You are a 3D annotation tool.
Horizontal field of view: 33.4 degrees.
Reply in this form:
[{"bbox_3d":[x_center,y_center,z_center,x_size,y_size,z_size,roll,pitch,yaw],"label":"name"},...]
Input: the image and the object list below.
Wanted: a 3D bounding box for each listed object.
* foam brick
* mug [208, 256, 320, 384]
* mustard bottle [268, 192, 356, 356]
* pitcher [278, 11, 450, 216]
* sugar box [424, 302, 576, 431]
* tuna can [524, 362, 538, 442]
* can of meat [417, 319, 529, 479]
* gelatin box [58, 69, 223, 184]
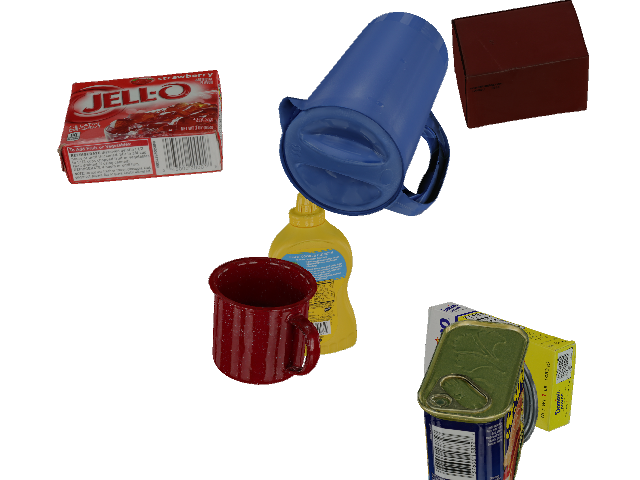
[{"bbox_3d":[0.126,-0.112,0.676,0.078,0.051,0.053,-8,-34,4],"label":"foam brick"},{"bbox_3d":[-0.043,0.075,0.921,0.117,0.081,0.093,27,34,36],"label":"mug"},{"bbox_3d":[-0.011,0.036,1.222,0.096,0.192,0.058,-5,23,-3],"label":"mustard bottle"},{"bbox_3d":[0.066,-0.140,1.149,0.145,0.149,0.242,3,38,23],"label":"pitcher"},{"bbox_3d":[0.191,0.134,1.163,0.048,0.093,0.177,-10,18,-44],"label":"sugar box"},{"bbox_3d":[0.143,0.132,0.895,0.085,0.086,0.034,0,-15,-43],"label":"tuna can"},{"bbox_3d":[0.100,0.114,0.683,0.057,0.084,0.102,4,30,18],"label":"can of meat"},{"bbox_3d":[-0.101,-0.067,0.614,0.089,0.030,0.073,-5,36,-2],"label":"gelatin box"}]
